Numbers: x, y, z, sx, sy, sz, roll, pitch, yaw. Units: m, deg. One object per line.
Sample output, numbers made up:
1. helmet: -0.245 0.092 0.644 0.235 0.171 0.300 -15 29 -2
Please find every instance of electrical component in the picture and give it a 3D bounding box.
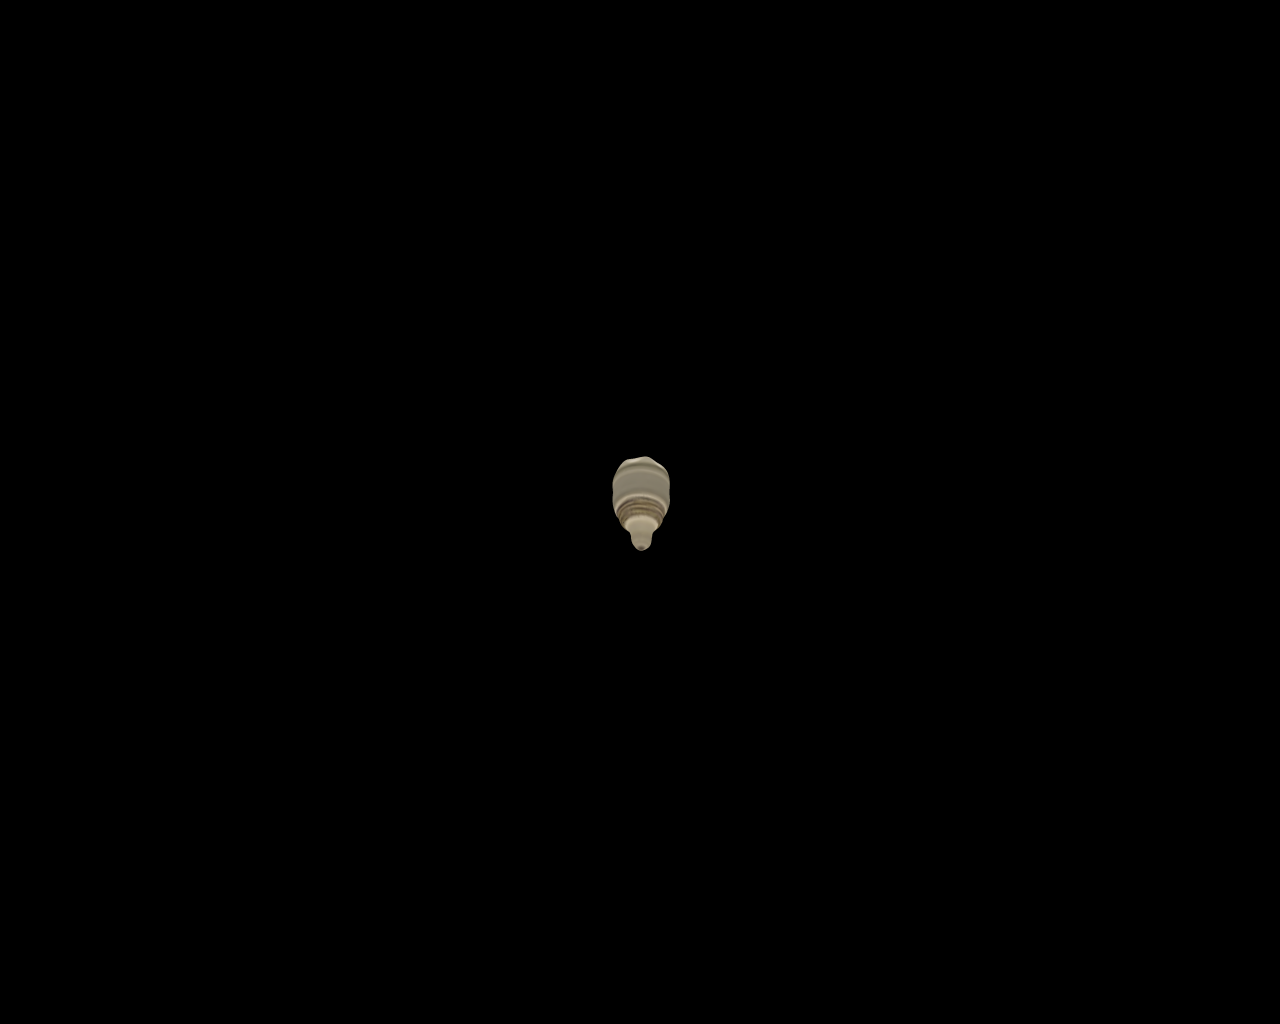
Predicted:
1. electrical component: 0.001 -0.003 0.650 0.035 0.061 0.035 0 -37 0
